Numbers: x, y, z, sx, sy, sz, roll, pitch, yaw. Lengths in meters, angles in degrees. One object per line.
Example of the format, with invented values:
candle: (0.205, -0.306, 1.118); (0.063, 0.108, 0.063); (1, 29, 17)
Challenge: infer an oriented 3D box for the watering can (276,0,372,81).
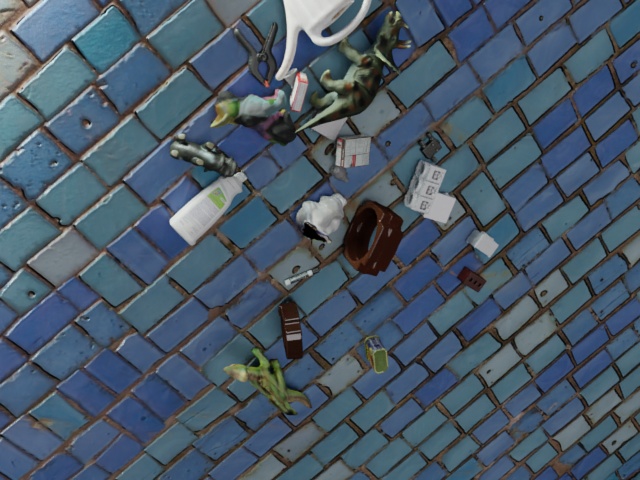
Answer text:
watering can: (-0.033, -0.599, 1.351); (0.345, 0.105, 0.224); (-35, 95, 14)

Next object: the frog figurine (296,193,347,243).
frog figurine: (0.005, -0.080, 1.580); (0.136, 0.121, 0.162); (32, 63, -14)

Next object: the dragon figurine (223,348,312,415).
dragon figurine: (-0.140, 0.489, 1.647); (0.406, 0.245, 0.122); (38, 92, -21)
